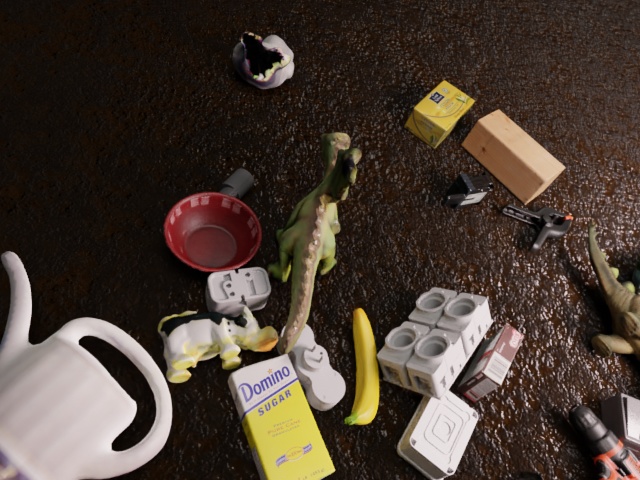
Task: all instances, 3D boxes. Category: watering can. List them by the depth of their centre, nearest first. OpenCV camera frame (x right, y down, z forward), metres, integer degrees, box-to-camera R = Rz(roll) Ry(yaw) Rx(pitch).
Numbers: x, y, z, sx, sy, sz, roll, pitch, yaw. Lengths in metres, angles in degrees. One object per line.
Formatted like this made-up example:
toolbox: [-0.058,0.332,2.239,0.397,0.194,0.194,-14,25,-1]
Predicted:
watering can: [-0.356,0.178,0.649,0.349,0.101,0.228,37,53,10]

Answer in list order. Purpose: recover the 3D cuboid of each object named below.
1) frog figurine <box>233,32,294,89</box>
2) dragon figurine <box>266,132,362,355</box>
frog figurine: [-0.126,-0.412,1.185,0.137,0.121,0.161,9,17,-2]
dragon figurine: [0.003,-0.042,0.832,0.122,0.237,0.420,15,39,-9]
